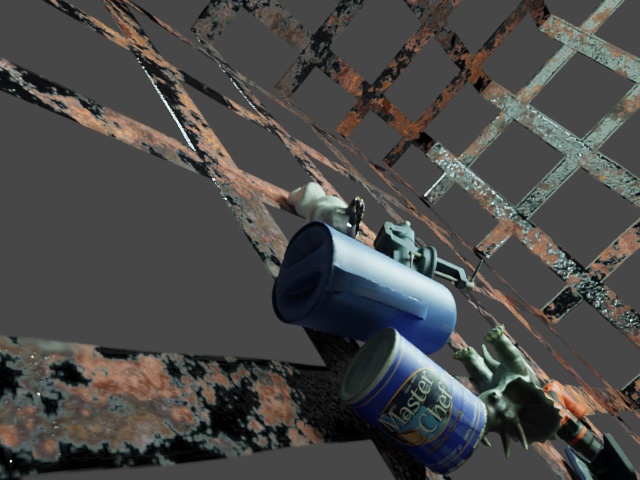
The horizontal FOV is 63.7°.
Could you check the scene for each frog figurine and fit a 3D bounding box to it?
[{"bbox_3d":[0.003,-0.053,1.054,0.159,0.121,0.139,7,18,15],"label":"frog figurine"}]
